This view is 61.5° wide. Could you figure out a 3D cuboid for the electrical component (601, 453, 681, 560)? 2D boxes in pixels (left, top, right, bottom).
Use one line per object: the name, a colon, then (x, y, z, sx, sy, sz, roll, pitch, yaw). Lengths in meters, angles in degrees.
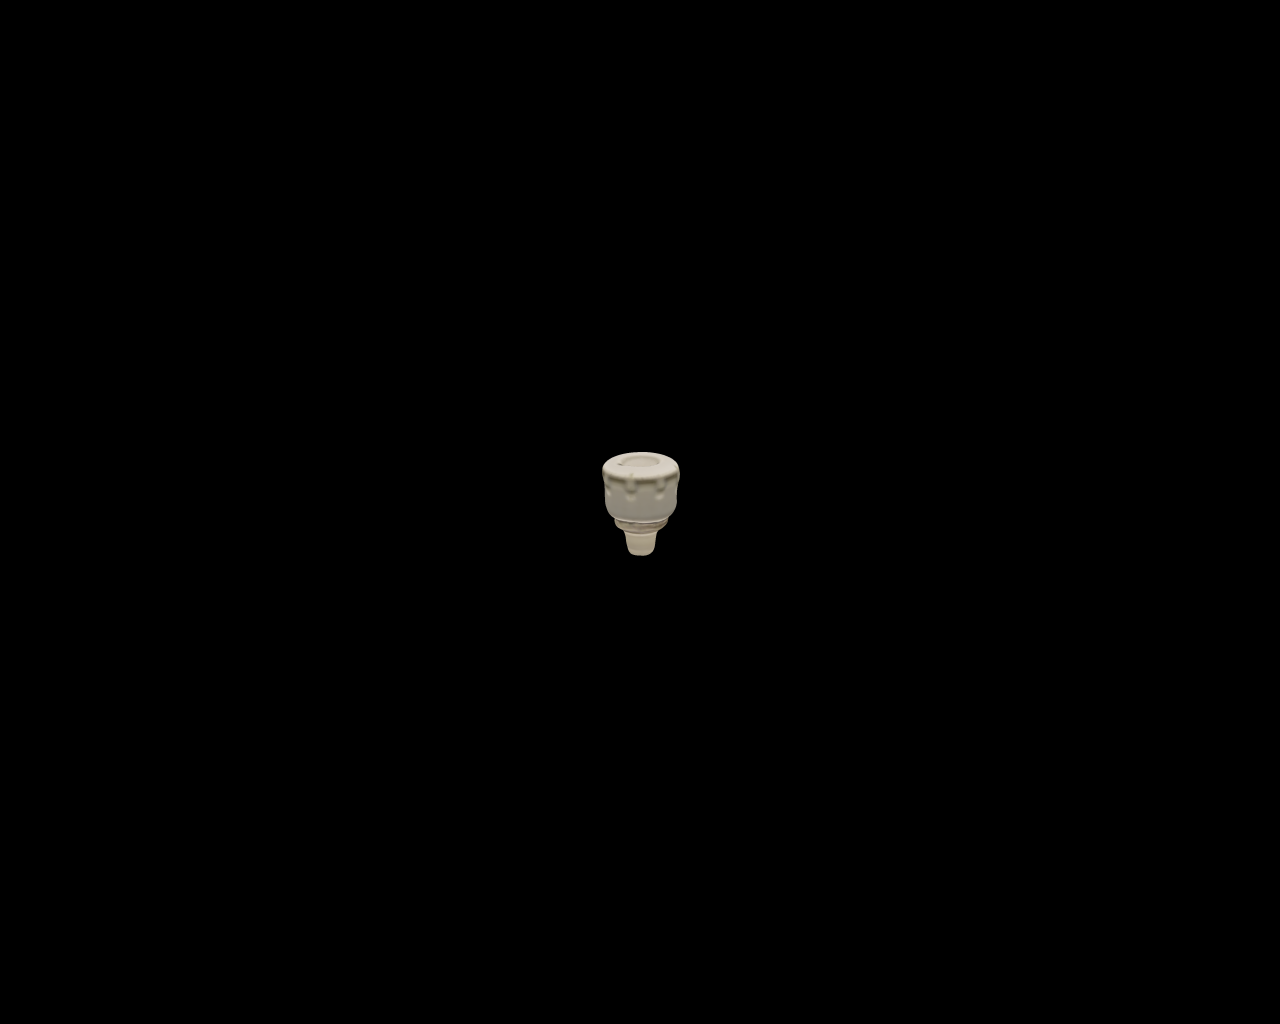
electrical component: (0.001, -0.003, 0.650, 0.048, 0.062, 0.048, 0, 20, 0)
